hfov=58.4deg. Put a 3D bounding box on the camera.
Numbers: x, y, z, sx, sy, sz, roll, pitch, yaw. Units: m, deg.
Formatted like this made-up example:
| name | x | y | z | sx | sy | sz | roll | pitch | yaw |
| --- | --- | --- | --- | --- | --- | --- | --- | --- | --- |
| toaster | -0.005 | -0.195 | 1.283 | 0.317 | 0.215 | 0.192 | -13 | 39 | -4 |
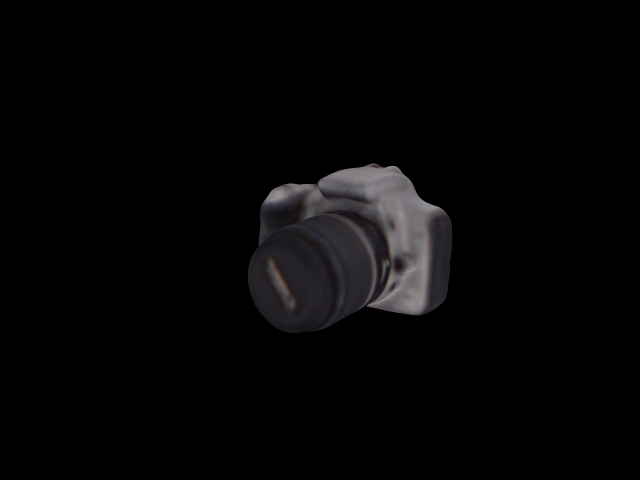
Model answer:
| name | x | y | z | sx | sy | sz | roll | pitch | yaw |
| --- | --- | --- | --- | --- | --- | --- | --- | --- | --- |
| camera | 0.004 | 0.001 | 0.400 | 0.142 | 0.101 | 0.137 | 11 | 19 | 34 |
